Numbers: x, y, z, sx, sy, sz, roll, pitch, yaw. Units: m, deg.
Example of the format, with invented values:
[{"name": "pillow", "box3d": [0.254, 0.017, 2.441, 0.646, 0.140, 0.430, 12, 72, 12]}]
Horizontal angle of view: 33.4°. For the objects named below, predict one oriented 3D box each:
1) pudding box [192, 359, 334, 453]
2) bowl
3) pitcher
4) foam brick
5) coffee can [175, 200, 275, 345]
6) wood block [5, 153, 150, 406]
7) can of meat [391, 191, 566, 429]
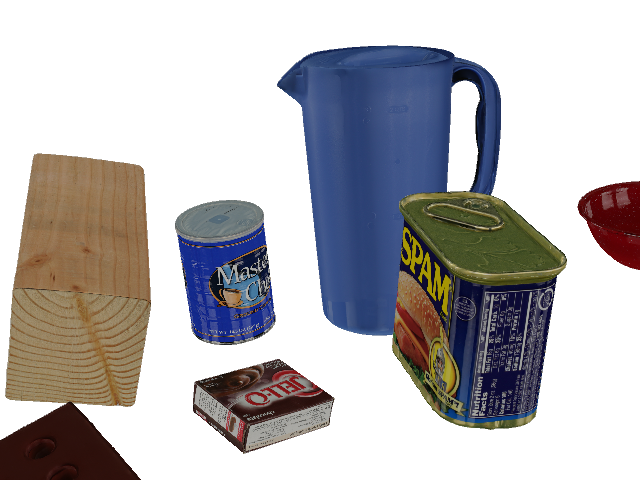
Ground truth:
[{"name": "pudding box", "box3d": [-0.057, 0.163, 1.062, 0.113, 0.039, 0.090, -13, 29, -39]}, {"name": "bowl", "box3d": [0.348, -0.010, 1.106, 0.162, 0.055, 0.162, -3, 23, 1]}, {"name": "pitcher", "box3d": [0.062, -0.047, 0.930, 0.149, 0.243, 0.144, 13, 24, 41]}, {"name": "foam brick", "box3d": [-0.115, 0.125, 0.496, 0.052, 0.051, 0.078, -29, 43, -28]}, {"name": "coffee can", "box3d": [-0.110, 0.036, 1.252, 0.103, 0.140, 0.103, -4, 26, 2]}, {"name": "wood block", "box3d": [-0.178, 0.022, 0.794, 0.090, 0.091, 0.206, 6, 28, -14]}, {"name": "can of meat", "box3d": [0.073, 0.032, 0.525, 0.057, 0.084, 0.102, -3, 24, -14]}]
